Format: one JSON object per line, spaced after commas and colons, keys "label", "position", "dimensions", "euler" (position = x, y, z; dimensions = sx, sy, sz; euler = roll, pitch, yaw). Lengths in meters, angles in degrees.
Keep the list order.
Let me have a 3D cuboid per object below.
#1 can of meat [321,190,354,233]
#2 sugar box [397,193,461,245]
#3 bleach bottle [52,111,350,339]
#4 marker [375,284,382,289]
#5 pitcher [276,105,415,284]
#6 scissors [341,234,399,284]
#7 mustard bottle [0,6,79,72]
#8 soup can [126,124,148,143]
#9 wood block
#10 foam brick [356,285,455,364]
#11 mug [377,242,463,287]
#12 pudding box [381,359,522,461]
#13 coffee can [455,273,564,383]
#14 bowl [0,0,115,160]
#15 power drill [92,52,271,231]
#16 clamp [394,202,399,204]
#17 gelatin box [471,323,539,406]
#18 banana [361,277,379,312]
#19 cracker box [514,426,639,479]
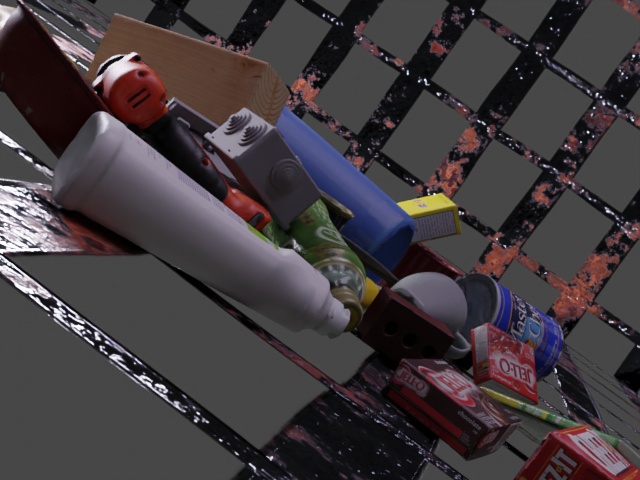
{"label": "can of meat", "position": [-0.029, -0.022, 1.131], "dimensions": [0.102, 0.084, 0.057], "euler": [34, 6, -8]}
{"label": "sugar box", "position": [0.085, -0.017, 1.380], "dimensions": [0.176, 0.048, 0.093], "euler": [-10, 12, -4]}
{"label": "bleach bottle", "position": [-0.077, 0.003, 0.800], "dimensions": [0.250, 0.068, 0.103], "euler": [35, 7, -22]}
{"label": "marker", "position": [0.090, 0.076, 1.332], "dimensions": [0.121, 0.020, 0.020], "euler": [27, 10, -49]}
{"label": "pitcher", "position": [-0.014, -0.048, 1.278], "dimensions": [0.243, 0.149, 0.145], "euler": [40, -7, 22]}
{"label": "scissors", "position": [-0.008, 0.001, 1.179], "dimensions": [0.201, 0.096, 0.016], "euler": [51, 1, -13]}
{"label": "mustard bottle", "position": [-0.311, -0.203, 1.122], "dimensions": [0.096, 0.058, 0.192], "euler": [32, 7, -31]}
{"label": "soup can", "position": [-0.197, -0.123, 1.077], "dimensions": [0.068, 0.068, 0.102], "euler": [32, 7, -27]}
{"label": "wood block", "position": [-0.153, -0.178, 1.232], "dimensions": [0.206, 0.091, 0.090], "euler": [21, -8, 19]}
{"label": "foam brick", "position": [0.081, 0.090, 1.027], "dimensions": [0.078, 0.053, 0.051], "euler": [33, 7, -12]}
{"label": "mug", "position": [0.130, 0.051, 1.435], "dimensions": [0.093, 0.081, 0.117], "euler": [35, 7, -2]}
{"label": "pudding box", "position": [0.110, 0.137, 0.877], "dimensions": [0.090, 0.039, 0.113], "euler": [38, 7, 22]}
{"label": "coffee can", "position": [0.235, 0.118, 1.392], "dimensions": [0.140, 0.103, 0.103], "euler": [31, 7, -33]}
{"label": "bowl", "position": [-0.212, -0.113, 0.854], "dimensions": [0.162, 0.055, 0.162], "euler": [51, -7, 8]}
{"label": "power drill", "position": [-0.129, -0.081, 0.940], "dimensions": [0.187, 0.057, 0.184], "euler": [51, -2, -20]}
{"label": "clamp", "position": [-0.004, -0.041, 1.467], "dimensions": [0.165, 0.036, 0.209], "euler": [-7, -9, 40]}
{"label": "gelatin box", "position": [0.214, 0.146, 1.230], "dimensions": [0.089, 0.030, 0.073], "euler": [30, 47, -33]}
{"label": "banana", "position": [0.028, 0.049, 1.117], "dimensions": [0.070, 0.037, 0.197], "euler": [38, 7, 22]}
{"label": "cracker box", "position": [0.259, 0.231, 0.812], "dimensions": [0.214, 0.072, 0.164], "euler": [37, 6, 22]}
